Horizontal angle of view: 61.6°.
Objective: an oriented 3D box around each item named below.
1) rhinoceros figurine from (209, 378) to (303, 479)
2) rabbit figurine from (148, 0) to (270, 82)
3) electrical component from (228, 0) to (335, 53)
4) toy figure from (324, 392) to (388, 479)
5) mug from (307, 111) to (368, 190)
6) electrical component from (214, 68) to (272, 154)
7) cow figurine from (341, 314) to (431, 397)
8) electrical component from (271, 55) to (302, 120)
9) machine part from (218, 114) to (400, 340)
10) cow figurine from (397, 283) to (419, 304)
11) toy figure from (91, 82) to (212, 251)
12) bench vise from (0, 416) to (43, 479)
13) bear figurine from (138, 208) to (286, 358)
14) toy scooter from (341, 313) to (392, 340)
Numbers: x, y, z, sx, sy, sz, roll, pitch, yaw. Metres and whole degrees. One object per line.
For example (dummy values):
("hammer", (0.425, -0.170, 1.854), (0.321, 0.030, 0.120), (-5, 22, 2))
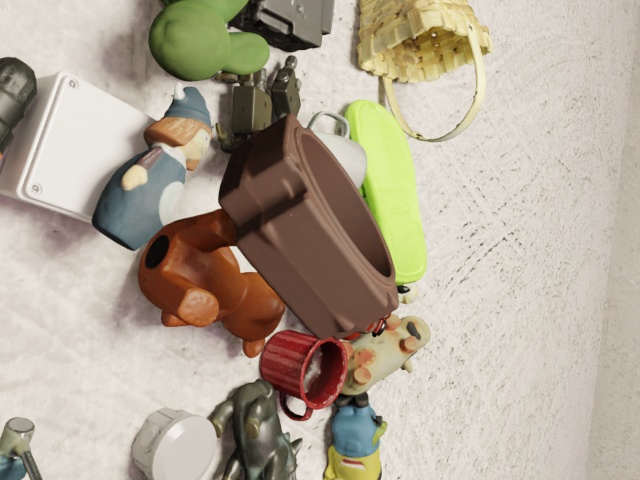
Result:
("rhinoceros figurine", (-0.070, 0.268, 0.670), (0.112, 0.073, 0.190), (-45, 122, -64))
("rabbit figurine", (-0.119, -0.217, 0.509), (0.159, 0.121, 0.170), (58, 35, -64))
("electrical component", (-0.038, -0.290, 0.636), (0.134, 0.058, 0.114), (1, 97, -49))
("toy figure", (0.060, 0.318, 0.828), (0.089, 0.082, 0.180), (-11, 102, -46))
("mug", (0.000, -0.113, 0.691), (0.107, 0.081, 0.109), (12, 92, -40))
("electrical component", (-0.087, -0.148, 0.612), (0.078, 0.045, 0.102), (-38, 131, -74))
("cow figurine", (0.098, 0.177, 0.835), (0.195, 0.085, 0.127), (-24, 154, -32))
("electrical component", (-0.041, -0.175, 0.653), (0.063, 0.021, 0.094), (78, 23, -56))
("machine part", (-0.004, -0.017, 0.549), (0.200, 0.087, 0.201), (52, 18, -24))
("cow figurine", (0.109, 0.043, 0.851), (0.098, 0.068, 0.167), (-33, 116, -36))
("toy figure", (-0.136, -0.065, 0.464), (0.057, 0.064, 0.154), (35, 71, -22))
("bench vise", (-0.272, 0.237, 0.375), (0.223, 0.129, 0.240), (14, 103, -57))
("bear figurine", (-0.091, 0.058, 0.575), (0.195, 0.132, 0.120), (38, 64, -39))
("toy scooter", (0.040, 0.090, 0.704), (0.075, 0.135, 0.183), (-68, 152, -17))
